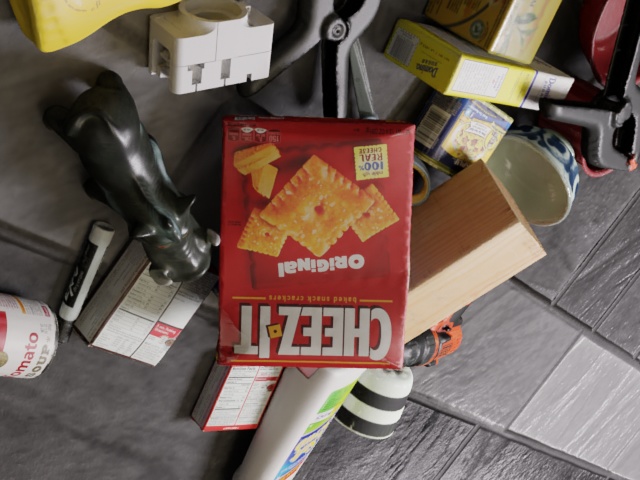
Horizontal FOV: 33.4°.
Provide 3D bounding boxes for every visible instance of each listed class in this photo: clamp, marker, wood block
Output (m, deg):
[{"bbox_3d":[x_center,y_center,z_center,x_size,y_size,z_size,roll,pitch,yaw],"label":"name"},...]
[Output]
[{"bbox_3d":[0.011,-0.179,0.932,0.120,0.039,0.171,23,104,-50],"label":"clamp"},{"bbox_3d":[-0.208,0.040,0.928,0.020,0.020,0.121,8,116,-45],"label":"marker"},{"bbox_3d":[0.288,-0.130,1.086,0.164,0.036,0.210,-44,141,-16],"label":"clamp"},{"bbox_3d":[0.111,0.021,1.091,0.206,0.091,0.090,-34,145,14],"label":"wood block"}]

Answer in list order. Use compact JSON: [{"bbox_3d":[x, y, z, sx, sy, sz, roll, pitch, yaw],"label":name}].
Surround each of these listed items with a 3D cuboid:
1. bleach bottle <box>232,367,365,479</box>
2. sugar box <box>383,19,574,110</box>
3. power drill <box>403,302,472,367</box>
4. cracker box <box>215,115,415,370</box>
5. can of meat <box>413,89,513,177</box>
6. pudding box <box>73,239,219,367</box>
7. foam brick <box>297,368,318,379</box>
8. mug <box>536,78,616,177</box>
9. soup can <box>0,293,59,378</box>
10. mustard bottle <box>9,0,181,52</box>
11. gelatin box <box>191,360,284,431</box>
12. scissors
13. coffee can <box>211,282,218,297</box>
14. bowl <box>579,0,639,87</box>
[{"bbox_3d":[-0.034,0.216,1.187,0.102,0.068,0.251,-18,140,-57],"label":"bleach bottle"},{"bbox_3d":[0.155,-0.166,1.028,0.175,0.093,0.048,5,118,-43],"label":"sugar box"},{"bbox_3d":[0.145,0.059,1.198,0.188,0.057,0.184,-59,160,15],"label":"power drill"},{"bbox_3d":[-0.006,0.001,0.922,0.164,0.072,0.214,2,98,-3],"label":"cracker box"},{"bbox_3d":[0.140,-0.110,1.088,0.101,0.058,0.084,22,103,-48],"label":"can of meat"},{"bbox_3d":[-0.157,0.054,0.971,0.113,0.039,0.089,-55,139,5],"label":"pudding box"},{"bbox_3d":[-0.025,0.092,1.087,0.053,0.078,0.051,-44,138,-6],"label":"foam brick"},{"bbox_3d":[0.307,-0.136,1.195,0.117,0.082,0.093,-34,138,-16],"label":"mug"},{"bbox_3d":[-0.272,0.075,0.862,0.102,0.069,0.068,15,111,-48],"label":"soup can"},{"bbox_3d":[-0.130,-0.210,0.767,0.191,0.058,0.096,-27,135,-23],"label":"mustard bottle"},{"bbox_3d":[-0.086,0.157,1.121,0.073,0.030,0.089,5,116,-42],"label":"gelatin box"},{"bbox_3d":[0.066,-0.105,1.021,0.096,0.016,0.202,4,123,-2],"label":"scissors"},{"bbox_3d":[-0.021,0.021,1.013,0.140,0.103,0.102,-51,140,3],"label":"coffee can"},{"bbox_3d":[0.331,-0.246,1.149,0.161,0.055,0.162,-23,134,-27],"label":"bowl"}]
